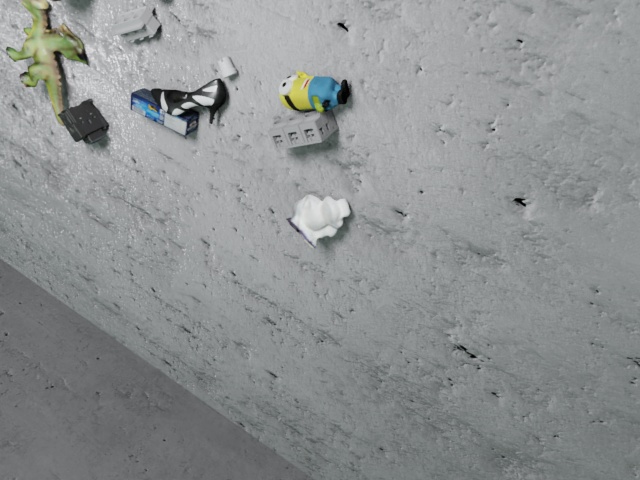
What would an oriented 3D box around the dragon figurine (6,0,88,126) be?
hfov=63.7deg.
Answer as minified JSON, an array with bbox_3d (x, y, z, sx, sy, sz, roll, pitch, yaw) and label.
[{"bbox_3d":[-0.841,-0.573,1.635,0.242,0.125,0.403,-5,121,28],"label":"dragon figurine"}]

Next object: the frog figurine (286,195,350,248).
[{"bbox_3d":[0.004,-0.072,1.429,0.158,0.123,0.137,-38,88,9],"label":"frog figurine"}]
